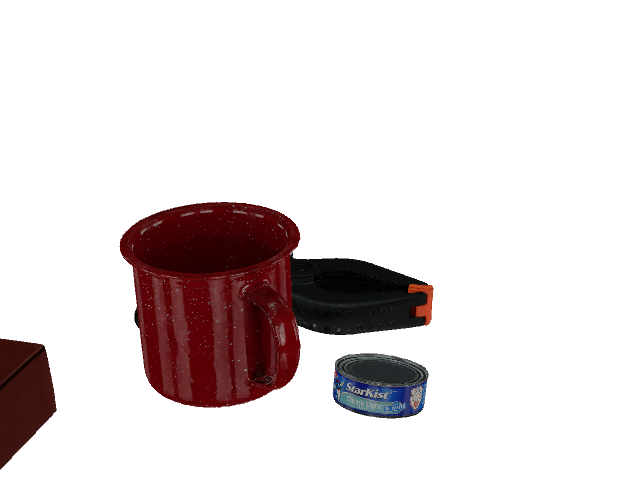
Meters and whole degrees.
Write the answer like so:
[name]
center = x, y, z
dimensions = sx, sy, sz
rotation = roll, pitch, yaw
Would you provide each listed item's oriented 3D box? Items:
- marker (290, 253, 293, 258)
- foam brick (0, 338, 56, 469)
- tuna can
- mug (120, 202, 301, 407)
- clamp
[marker]
center = -0.036, 0.031, 1.195
dimensions = 0.020, 0.121, 0.020
rotation = -9, 27, 5
[foam brick]
center = -0.213, 0.104, 0.675
dimensions = 0.053, 0.051, 0.078
rotation = 6, 29, 22
[tuna can]
center = 0.054, 0.132, 0.973
dimensions = 0.086, 0.034, 0.086
rotation = 5, 11, -1
[mug]
center = -0.048, 0.038, 0.558
dimensions = 0.093, 0.081, 0.117
rotation = -20, 31, -35
[clamp]
center = -0.020, 0.033, 0.813
dimensions = 0.210, 0.036, 0.164
rotation = 3, 23, 5
